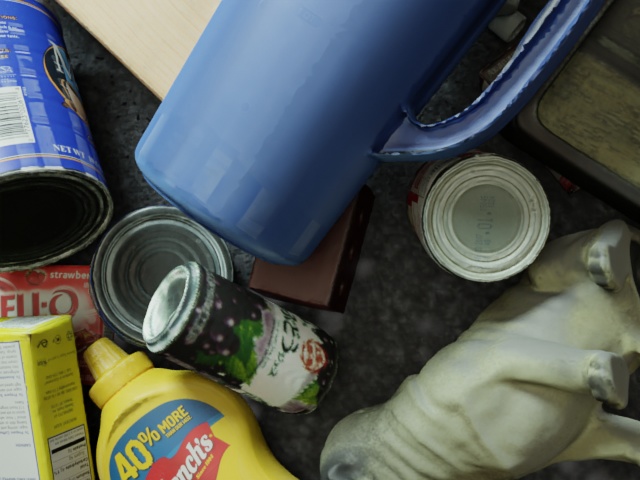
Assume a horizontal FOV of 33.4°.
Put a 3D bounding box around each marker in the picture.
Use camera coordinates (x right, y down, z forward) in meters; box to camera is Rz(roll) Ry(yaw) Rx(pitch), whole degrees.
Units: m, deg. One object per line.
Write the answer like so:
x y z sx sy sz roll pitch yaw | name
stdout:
0.075 -0.165 0.658 0.121 0.020 0.020 41 91 12 | marker

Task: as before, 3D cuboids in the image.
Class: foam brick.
-0.004 0.001 0.633 0.051 0.053 0.078 14 86 11 | foam brick

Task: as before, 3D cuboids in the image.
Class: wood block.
-0.124 -0.173 0.658 0.206 0.090 0.091 43 91 12 | wood block

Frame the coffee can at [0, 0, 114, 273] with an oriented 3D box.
-0.189 -0.066 0.631 0.103 0.102 0.140 -24 63 6 | coffee can

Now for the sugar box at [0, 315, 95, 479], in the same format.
-0.178 0.134 0.620 0.093 0.048 0.176 -3 98 29 | sugar box

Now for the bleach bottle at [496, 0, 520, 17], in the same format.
0.118 -0.257 0.635 0.103 0.068 0.251 3 81 11 | bleach bottle

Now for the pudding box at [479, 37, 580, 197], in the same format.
0.163 -0.094 0.623 0.113 0.039 0.090 -39 79 4 | pudding box

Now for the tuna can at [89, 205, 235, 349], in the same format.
-0.095 0.023 0.640 0.086 0.034 0.086 2 83 -13 | tuna can

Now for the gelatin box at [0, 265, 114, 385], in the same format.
-0.173 0.052 0.666 0.089 0.030 0.073 1 82 10 | gelatin box

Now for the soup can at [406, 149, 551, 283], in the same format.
0.084 -0.016 0.587 0.068 0.102 0.068 0 96 1 | soup can

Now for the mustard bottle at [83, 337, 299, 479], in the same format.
-0.072 0.134 0.619 0.096 0.058 0.192 -42 81 7 | mustard bottle

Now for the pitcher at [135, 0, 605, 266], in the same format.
0.020 -0.105 0.544 0.144 0.149 0.243 31 97 -24 | pitcher
